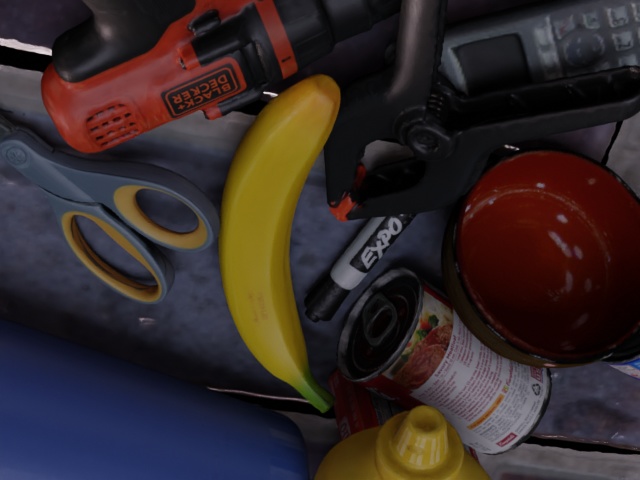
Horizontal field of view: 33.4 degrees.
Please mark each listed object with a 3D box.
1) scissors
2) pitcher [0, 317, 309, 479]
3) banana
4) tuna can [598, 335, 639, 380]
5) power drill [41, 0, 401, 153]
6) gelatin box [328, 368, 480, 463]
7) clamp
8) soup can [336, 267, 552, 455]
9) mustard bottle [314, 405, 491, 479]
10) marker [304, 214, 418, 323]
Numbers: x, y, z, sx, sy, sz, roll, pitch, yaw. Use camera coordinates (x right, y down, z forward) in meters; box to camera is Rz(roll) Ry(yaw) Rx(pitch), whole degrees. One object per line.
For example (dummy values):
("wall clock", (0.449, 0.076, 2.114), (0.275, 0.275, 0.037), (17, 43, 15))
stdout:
("scissors", (-0.125, -0.045, 0.511), (0.096, 0.016, 0.201), (-19, 123, 30))
("pitcher", (-0.138, 0.119, 0.566), (0.242, 0.149, 0.145), (20, 101, -22))
("banana", (-0.021, 0.000, 0.540), (0.070, 0.037, 0.198), (13, 128, 19))
("tuna can", (0.178, 0.032, 0.572), (0.033, 0.086, 0.086), (26, 113, -23))
("power drill", (-0.050, -0.128, 0.428), (0.184, 0.057, 0.187), (-26, 143, -3))
("gelatin box", (0.049, 0.113, 0.609), (0.089, 0.073, 0.030), (31, 112, -23))
("clamp", (0.048, -0.066, 0.487), (0.120, 0.039, 0.172), (44, 133, -16))
("soup can", (0.069, 0.068, 0.589), (0.102, 0.068, 0.069), (32, 111, -24))
("mustard bottle", (0.042, 0.146, 0.545), (0.096, 0.058, 0.192), (16, 137, 10))
("marker", (0.030, -0.002, 0.570), (0.020, 0.020, 0.121), (30, 113, -23))
